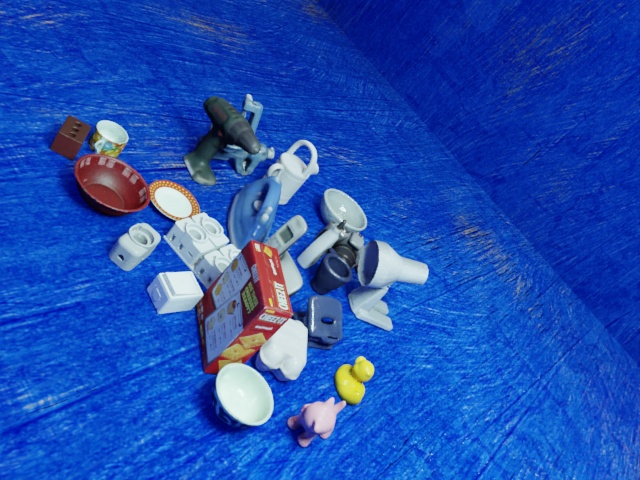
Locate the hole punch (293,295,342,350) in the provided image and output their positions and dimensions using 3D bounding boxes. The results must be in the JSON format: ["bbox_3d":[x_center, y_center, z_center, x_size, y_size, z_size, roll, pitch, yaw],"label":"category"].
[{"bbox_3d":[0.006,0.191,1.325,0.109,0.091,0.101,16,40,-40],"label":"hole punch"}]

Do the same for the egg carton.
[{"bbox_3d":[-0.080,0.221,1.201,0.107,0.069,0.150,31,32,-22],"label":"egg carton"}]

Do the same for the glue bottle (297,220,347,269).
[{"bbox_3d":[0.014,0.005,1.489,0.037,0.173,0.078,50,30,11],"label":"glue bottle"}]

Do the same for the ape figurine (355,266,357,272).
[{"bbox_3d":[0.150,0.064,1.666,0.077,0.092,0.076,53,30,15],"label":"ape figurine"}]

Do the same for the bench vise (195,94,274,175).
[{"bbox_3d":[-0.203,-0.293,1.552,0.208,0.219,0.121,3,49,-50],"label":"bench vise"}]

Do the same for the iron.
[{"bbox_3d":[-0.146,-0.072,1.421,0.119,0.141,0.258,33,31,-19],"label":"iron"}]

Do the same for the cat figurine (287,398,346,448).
[{"bbox_3d":[0.003,0.341,1.102,0.128,0.117,0.067,-4,54,-53],"label":"cat figurine"}]

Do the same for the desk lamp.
[{"bbox_3d":[0.166,0.113,1.500,0.204,0.213,0.118,26,34,-29],"label":"desk lamp"}]

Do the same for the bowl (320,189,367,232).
[{"bbox_3d":[0.059,-0.074,1.747,0.168,0.074,0.167,31,32,-22],"label":"bowl"}]

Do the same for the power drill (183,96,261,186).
[{"bbox_3d":[-0.250,-0.240,1.437,0.076,0.208,0.229,3,48,-49],"label":"power drill"}]

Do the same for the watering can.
[{"bbox_3d":[-0.075,-0.202,1.622,0.101,0.193,0.173,45,29,2],"label":"watering can"}]

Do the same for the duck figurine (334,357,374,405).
[{"bbox_3d":[0.085,0.308,1.279,0.078,0.086,0.104,31,32,-21],"label":"duck figurine"}]

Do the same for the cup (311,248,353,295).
[{"bbox_3d":[0.018,0.085,1.472,0.092,0.094,0.117,21,37,-35],"label":"cup"}]

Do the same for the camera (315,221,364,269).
[{"bbox_3d":[0.059,0.026,1.593,0.143,0.100,0.137,41,29,-6],"label":"camera"}]

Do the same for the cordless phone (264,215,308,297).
[{"bbox_3d":[-0.080,0.044,1.310,0.094,0.184,0.147,-3,53,-53],"label":"cordless phone"}]
